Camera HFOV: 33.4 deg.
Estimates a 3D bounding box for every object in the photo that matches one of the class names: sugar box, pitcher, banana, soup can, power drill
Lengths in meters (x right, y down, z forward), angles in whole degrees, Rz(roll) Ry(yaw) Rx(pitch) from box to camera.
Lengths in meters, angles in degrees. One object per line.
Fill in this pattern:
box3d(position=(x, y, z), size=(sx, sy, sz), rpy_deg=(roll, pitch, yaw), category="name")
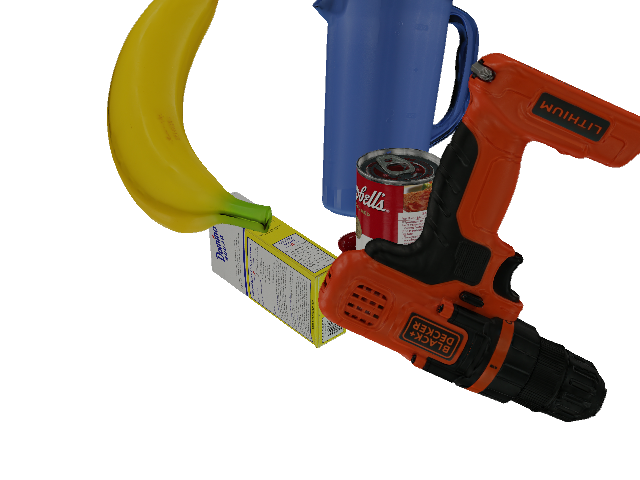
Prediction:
box3d(position=(-0.046, 0.027, 1.095), size=(0.048, 0.093, 0.176), rpy_deg=(-25, 42, -31), category="sugar box")
box3d(position=(0.075, -0.148, 1.150), size=(0.149, 0.243, 0.144), rpy_deg=(9, 10, 25), category="pitcher")
box3d(position=(-0.074, -0.069, 0.539), size=(0.069, 0.198, 0.037), rpy_deg=(-5, -40, -12), category="banana")
box3d(position=(0.061, -0.014, 0.837), size=(0.068, 0.102, 0.068), rpy_deg=(0, 27, 0), category="soup can")
box3d(position=(0.115, 0.001, 0.617), size=(0.184, 0.188, 0.057), rpy_deg=(24, 12, -9), category="power drill")

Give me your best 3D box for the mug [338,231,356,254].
box3d(position=(0.075, 0.045, 1.267), size=(0.117, 0.081, 0.093), rpy_deg=(14, 25, 22), category="mug")
